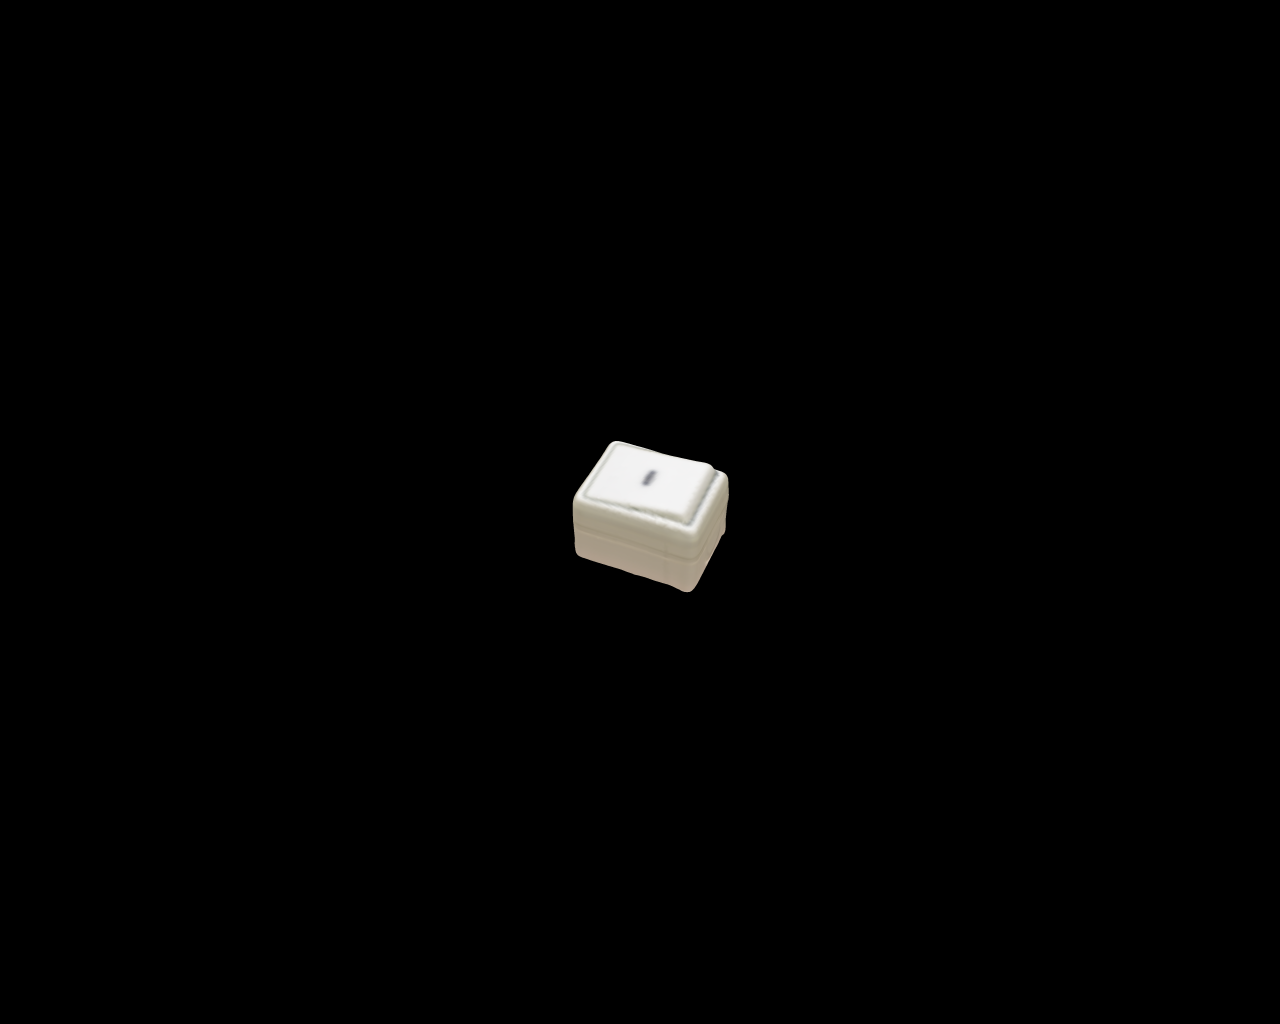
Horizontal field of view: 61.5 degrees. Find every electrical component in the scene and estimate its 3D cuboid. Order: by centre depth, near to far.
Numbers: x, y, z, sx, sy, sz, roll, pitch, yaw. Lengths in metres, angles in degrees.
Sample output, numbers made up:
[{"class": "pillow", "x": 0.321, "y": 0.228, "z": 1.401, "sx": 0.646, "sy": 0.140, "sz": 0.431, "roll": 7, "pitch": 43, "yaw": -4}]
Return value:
[{"class": "electrical component", "x": 0.001, "y": -0.003, "z": 0.650, "sx": 0.096, "sy": 0.061, "sz": 0.062, "roll": 17, "pitch": 48, "yaw": 16}]
